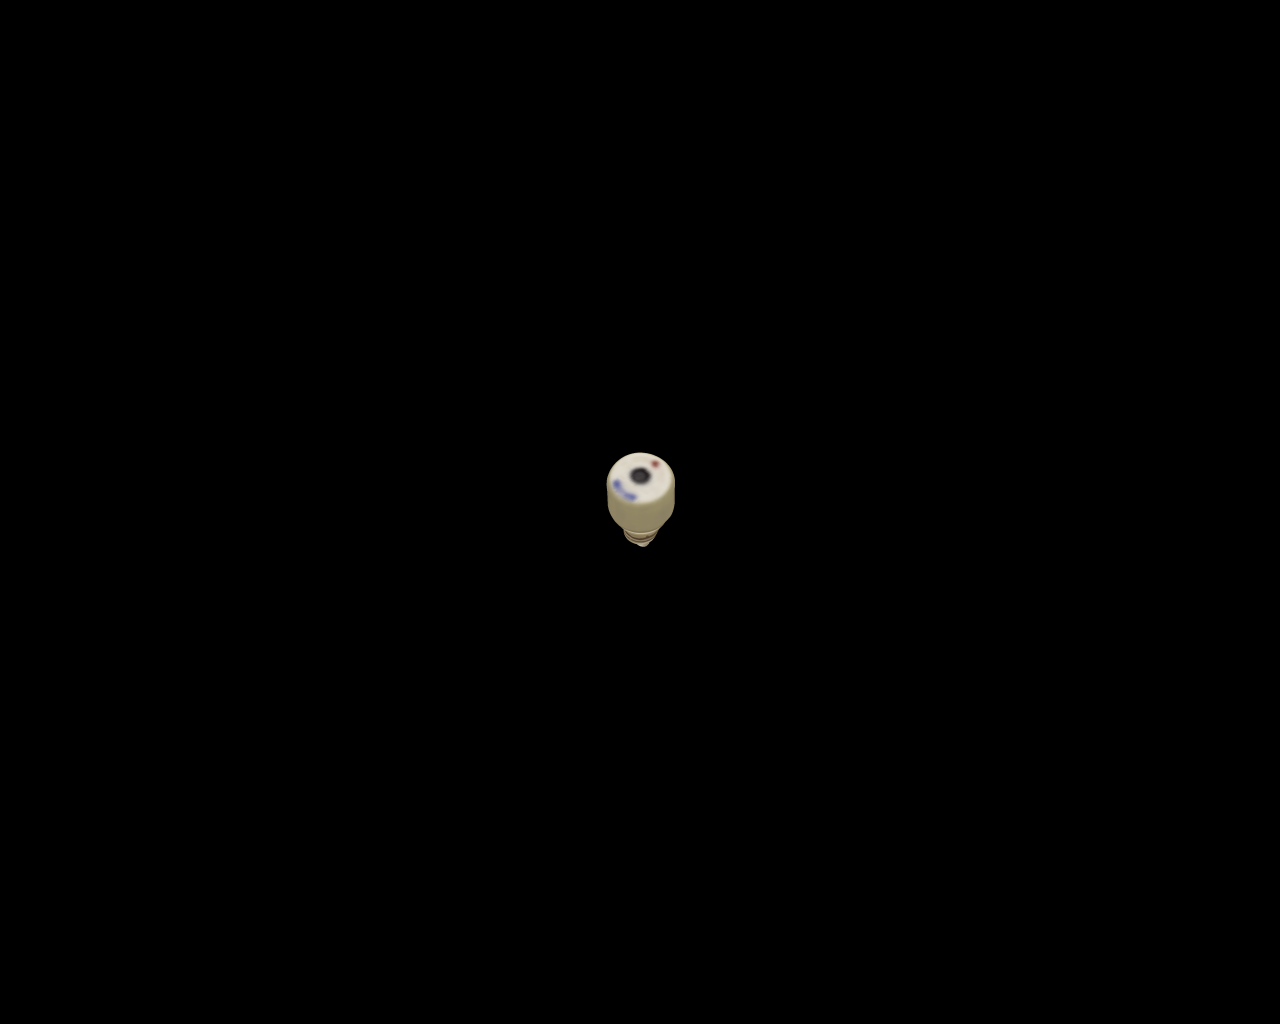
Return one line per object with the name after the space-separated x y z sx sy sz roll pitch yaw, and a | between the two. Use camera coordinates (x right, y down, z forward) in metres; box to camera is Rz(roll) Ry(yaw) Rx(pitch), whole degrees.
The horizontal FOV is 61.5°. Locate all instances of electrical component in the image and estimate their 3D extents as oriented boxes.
0.001 -0.003 0.650 0.040 0.040 0.078 0 -33 0 | electrical component
